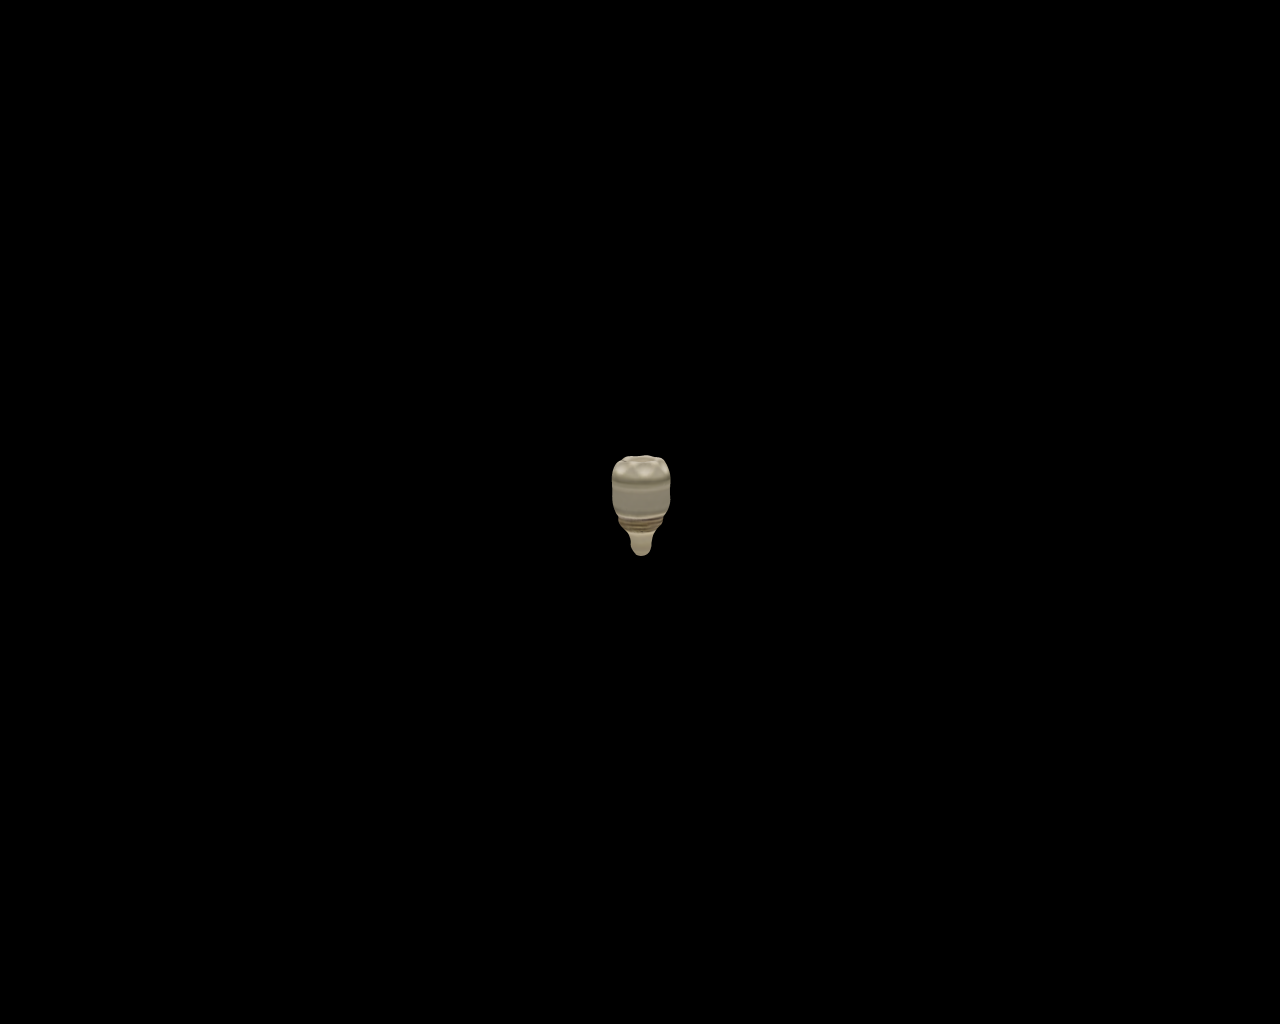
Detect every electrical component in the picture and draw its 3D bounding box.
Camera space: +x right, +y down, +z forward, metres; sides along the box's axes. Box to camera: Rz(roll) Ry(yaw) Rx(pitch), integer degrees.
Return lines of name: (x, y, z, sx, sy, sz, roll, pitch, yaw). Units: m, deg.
electrical component: (0.001, -0.003, 0.650, 0.035, 0.061, 0.035, 0, 14, 0)
